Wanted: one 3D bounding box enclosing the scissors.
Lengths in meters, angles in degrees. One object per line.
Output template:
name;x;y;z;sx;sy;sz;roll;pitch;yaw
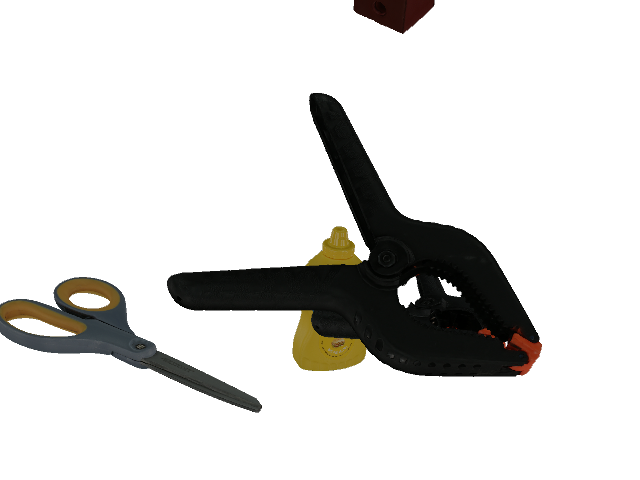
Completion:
scissors;-0.119;0.064;0.717;0.202;0.016;0.096;12;28;13

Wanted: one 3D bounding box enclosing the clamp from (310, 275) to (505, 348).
clamp;0.072;0.064;0.819;0.120;0.039;0.172;-24;21;-17

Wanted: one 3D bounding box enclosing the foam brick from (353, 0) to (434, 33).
foam brick;0.063;-0.221;0.879;0.053;0.078;0.051;29;56;21

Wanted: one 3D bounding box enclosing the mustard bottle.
mustard bottle;0.018;0.072;1.370;0.096;0.192;0.058;-4;25;-19

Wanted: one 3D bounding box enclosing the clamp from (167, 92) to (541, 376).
clamp;0.027;0.023;0.624;0.210;0.164;0.036;37;-20;14
